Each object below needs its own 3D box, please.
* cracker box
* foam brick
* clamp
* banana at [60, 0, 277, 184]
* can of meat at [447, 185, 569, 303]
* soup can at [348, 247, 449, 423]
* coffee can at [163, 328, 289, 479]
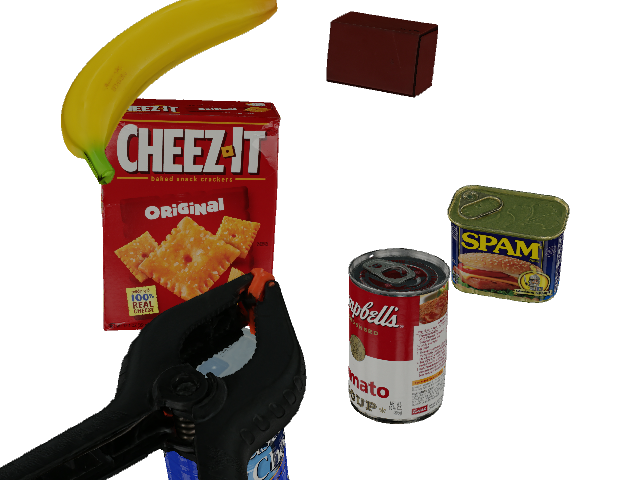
[{"bbox_3d":[-0.126,-0.023,1.018,0.164,0.214,0.072,0,20,-11],"label":"cracker box"},{"bbox_3d":[0.050,-0.152,0.866,0.078,0.051,0.052,14,24,19],"label":"foam brick"},{"bbox_3d":[-0.047,0.078,0.431,0.120,0.039,0.171,25,48,18],"label":"clamp"},{"bbox_3d":[-0.105,-0.110,0.679,0.069,0.197,0.037,31,-33,8],"label":"banana"},{"bbox_3d":[0.165,0.005,0.947,0.102,0.084,0.057,9,43,17],"label":"can of meat"},{"bbox_3d":[0.052,0.065,0.730,0.068,0.102,0.068,0,24,0],"label":"soup can"},{"bbox_3d":[-0.080,0.155,0.873,0.103,0.140,0.103,-2,35,1],"label":"coffee can"}]
